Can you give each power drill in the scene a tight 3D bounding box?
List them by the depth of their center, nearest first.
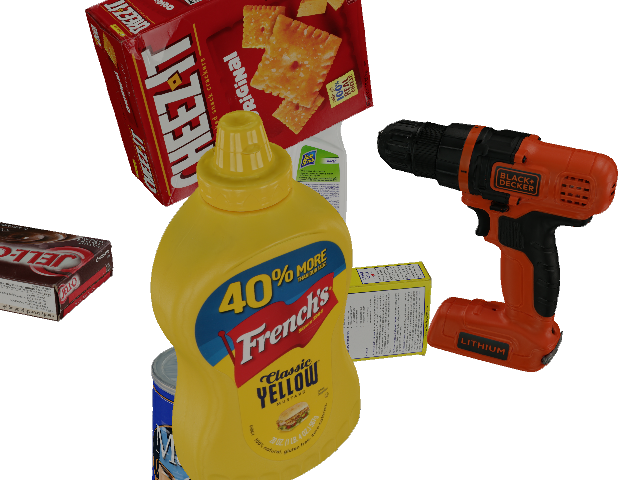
[{"bbox_3d":[0.127,0.002,0.834,0.185,0.188,0.057,14,32,23],"label":"power drill"}]

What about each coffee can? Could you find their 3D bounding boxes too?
[{"bbox_3d":[-0.077,0.159,0.809,0.103,0.140,0.103,3,17,-1],"label":"coffee can"}]

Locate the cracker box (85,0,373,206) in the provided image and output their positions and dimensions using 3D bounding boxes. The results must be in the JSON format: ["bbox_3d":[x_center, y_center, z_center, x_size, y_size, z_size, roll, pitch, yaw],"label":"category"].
[{"bbox_3d":[-0.065,-0.146,0.874,0.213,0.164,0.072,-29,45,-21],"label":"cracker box"}]

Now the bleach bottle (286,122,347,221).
[{"bbox_3d":[-0.007,-0.071,1.262,0.102,0.251,0.068,-3,22,-30],"label":"bleach bottle"}]

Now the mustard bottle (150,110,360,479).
[{"bbox_3d":[-0.029,0.028,0.494,0.096,0.192,0.058,-21,39,-24],"label":"mustard bottle"}]

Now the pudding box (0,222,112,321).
[{"bbox_3d":[-0.244,0.024,0.889,0.114,0.039,0.090,7,24,17],"label":"pudding box"}]

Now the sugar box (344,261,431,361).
[{"bbox_3d":[0.020,0.076,1.073,0.176,0.093,0.048,-3,28,-7],"label":"sugar box"}]
